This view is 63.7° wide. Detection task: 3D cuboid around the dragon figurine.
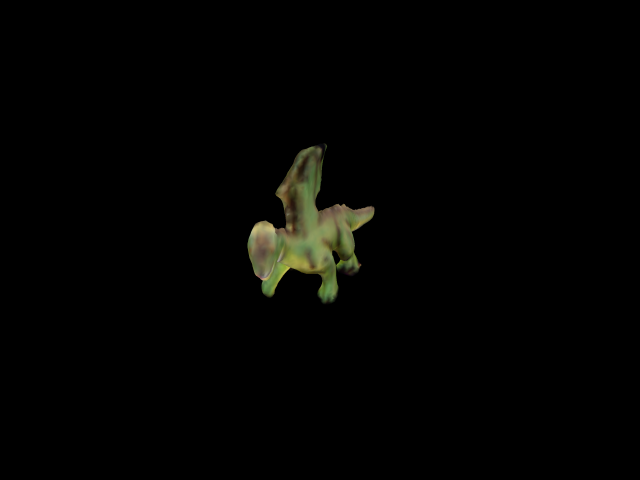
[{"bbox_3d":[0.003,-0.043,0.850,0.122,0.237,0.418,16,38,22],"label":"dragon figurine"}]
